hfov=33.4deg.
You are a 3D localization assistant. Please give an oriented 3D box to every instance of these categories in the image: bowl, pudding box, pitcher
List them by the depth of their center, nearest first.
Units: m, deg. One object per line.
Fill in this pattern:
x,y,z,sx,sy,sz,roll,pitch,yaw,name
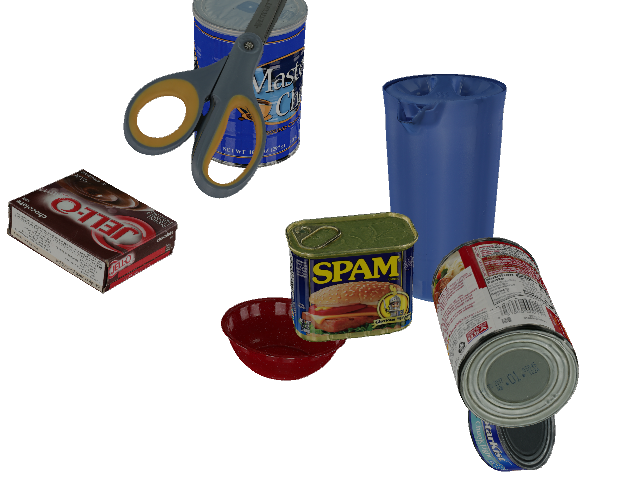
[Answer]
-0.192,-0.010,0.900,0.114,0.039,0.089,26,33,22,pudding box
0.143,-0.063,1.197,0.149,0.243,0.145,-5,22,-9,pitcher
-0.048,0.132,1.363,0.162,0.055,0.162,5,23,-2,bowl

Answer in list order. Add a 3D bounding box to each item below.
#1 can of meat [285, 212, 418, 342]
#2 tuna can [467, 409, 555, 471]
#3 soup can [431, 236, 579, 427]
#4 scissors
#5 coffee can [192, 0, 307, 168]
0.025,0.030,0.852,0.102,0.084,0.057,-5,29,-7,can of meat
0.167,0.158,0.931,0.085,0.086,0.034,0,-13,-46,tuna can
0.105,0.051,0.617,0.068,0.068,0.102,0,28,-3,soup can
-0.066,-0.119,0.679,0.096,0.201,0.016,10,-27,-7,scissors
-0.067,-0.153,0.988,0.103,0.140,0.103,3,37,-2,coffee can
